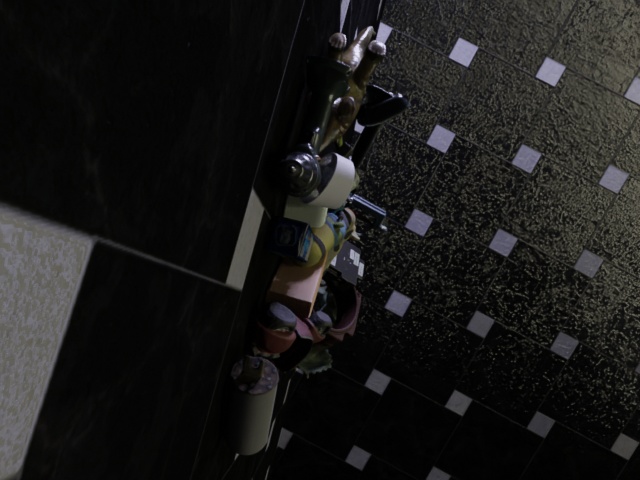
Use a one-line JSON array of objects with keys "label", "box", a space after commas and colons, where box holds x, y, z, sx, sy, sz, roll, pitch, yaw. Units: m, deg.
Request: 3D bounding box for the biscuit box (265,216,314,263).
[{"label": "biscuit box", "box": [-0.051, 0.002, 0.959, 0.202, 0.063, 0.059, 67, 38, -84]}]

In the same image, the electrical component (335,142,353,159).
[{"label": "electrical component", "box": [0.038, -0.159, 1.037, 0.063, 0.021, 0.094, -46, 175, -1]}]

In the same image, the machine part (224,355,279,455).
[{"label": "machine part", "box": [-0.114, 0.274, 0.881, 0.079, 0.079, 0.243, -72, 174, -54]}]

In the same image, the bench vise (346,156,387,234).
[{"label": "bench vise", "box": [0.081, -0.101, 1.428, 0.223, 0.241, 0.129, -60, -176, 12]}]

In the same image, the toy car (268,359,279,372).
[{"label": "toy car", "box": [-0.116, 0.271, 1.064, 0.202, 0.053, 0.089, -4, 110, -82]}]

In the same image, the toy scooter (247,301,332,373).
[{"label": "toy scooter", "box": [-0.068, 0.184, 0.975, 0.183, 0.075, 0.135, 17, 114, -48]}]

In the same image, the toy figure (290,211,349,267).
[{"label": "toy figure", "box": [-0.001, -0.006, 1.137, 0.180, 0.089, 0.082, -26, 138, -47]}]

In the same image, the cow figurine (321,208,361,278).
[{"label": "cow figurine", "box": [0.020, 0.010, 1.279, 0.195, 0.086, 0.127, -57, 154, 11]}]

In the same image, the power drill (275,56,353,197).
[{"label": "power drill", "box": [-0.010, -0.162, 0.807, 0.232, 0.086, 0.207, 87, 13, -85]}]

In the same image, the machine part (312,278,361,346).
[{"label": "machine part", "box": [0.009, 0.159, 1.406, 0.087, 0.201, 0.201, -27, -144, 42]}]

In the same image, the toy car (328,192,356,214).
[{"label": "toy car", "box": [0.019, -0.120, 1.259, 0.102, 0.109, 0.162, 61, 25, -16]}]

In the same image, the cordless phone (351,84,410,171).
[{"label": "cordless phone", "box": [0.105, -0.225, 1.125, 0.147, 0.089, 0.184, -100, -147, -73]}]

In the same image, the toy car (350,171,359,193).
[{"label": "toy car", "box": [0.013, -0.095, 1.102, 0.073, 0.056, 0.202, -34, -173, -26]}]

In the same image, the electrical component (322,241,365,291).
[{"label": "electrical component", "box": [0.055, 0.063, 1.390, 0.058, 0.134, 0.115, -23, -137, 45]}]

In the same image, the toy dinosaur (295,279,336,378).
[{"label": "toy dinosaur", "box": [0.020, 0.236, 1.569, 0.405, 0.192, 0.131, -48, -168, 6]}]

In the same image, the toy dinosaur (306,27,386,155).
[{"label": "toy dinosaur", "box": [0.046, -0.303, 1.051, 0.198, 0.105, 0.471, 114, 2, -63]}]
